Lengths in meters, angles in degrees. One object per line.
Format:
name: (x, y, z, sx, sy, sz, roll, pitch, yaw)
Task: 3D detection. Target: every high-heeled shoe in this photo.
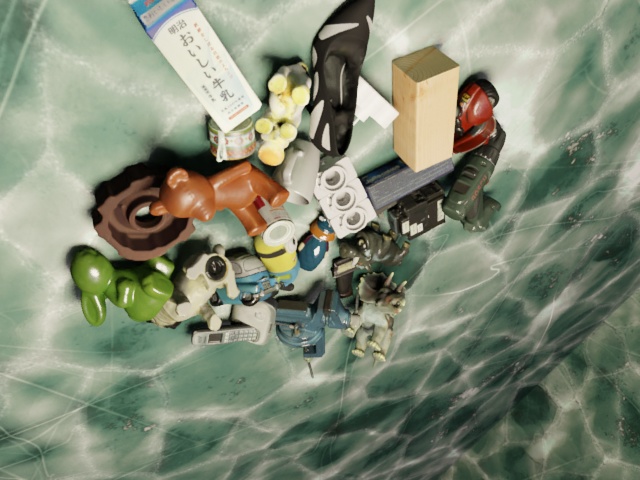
high-heeled shoe: (0.045, -0.260, 0.865, 0.086, 0.145, 0.248, 2, 131, -37)

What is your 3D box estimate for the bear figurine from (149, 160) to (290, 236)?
bear figurine: (-0.165, -0.066, 0.878, 0.120, 0.132, 0.196, -50, 167, 32)

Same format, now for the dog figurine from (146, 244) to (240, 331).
dog figurine: (-0.265, 0.091, 1.058, 0.121, 0.191, 0.172, 45, 60, -32)

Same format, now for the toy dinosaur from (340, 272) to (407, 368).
toy dinosaur: (0.153, 0.213, 1.449, 0.192, 0.131, 0.404, -61, 164, -20)

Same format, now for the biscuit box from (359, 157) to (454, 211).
biscuit box: (0.180, -0.138, 1.138, 0.203, 0.059, 0.062, -27, 119, -8)

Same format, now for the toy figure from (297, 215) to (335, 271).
toy figure: (-0.003, -0.003, 1.170, 0.064, 0.058, 0.154, 2, 125, -44)

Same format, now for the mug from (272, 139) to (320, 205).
mug: (-0.043, -0.130, 0.964, 0.109, 0.081, 0.107, 58, 48, -69)

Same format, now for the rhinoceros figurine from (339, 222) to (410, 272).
rhinoceros figurine: (0.124, 0.021, 1.258, 0.190, 0.073, 0.112, 8, 119, -42)

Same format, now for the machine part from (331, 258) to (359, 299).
machine part: (0.063, 0.089, 1.327, 0.084, 0.039, 0.138, -27, 140, -20)

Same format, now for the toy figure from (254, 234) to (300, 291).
toy figure: (-0.089, 0.039, 1.137, 0.089, 0.082, 0.180, -21, 142, -18)

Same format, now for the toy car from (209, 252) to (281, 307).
toy car: (-0.162, 0.078, 1.098, 0.109, 0.162, 0.102, -18, 100, -47)

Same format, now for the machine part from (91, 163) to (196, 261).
machine part: (-0.298, -0.048, 0.923, 0.179, 0.056, 0.179, -19, 138, -18)

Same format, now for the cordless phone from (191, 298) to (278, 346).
cordless phone: (-0.196, 0.178, 1.209, 0.184, 0.089, 0.146, -5, 134, -25)

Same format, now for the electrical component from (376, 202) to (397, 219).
electrical component: (0.143, -0.087, 1.209, 0.063, 0.021, 0.093, -30, 140, -5)

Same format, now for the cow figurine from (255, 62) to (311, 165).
cow figurine: (-0.063, -0.210, 0.898, 0.068, 0.098, 0.167, 20, 130, -6)

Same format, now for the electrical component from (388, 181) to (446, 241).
electrical component: (0.227, -0.065, 1.260, 0.134, 0.058, 0.114, -25, 138, -11)

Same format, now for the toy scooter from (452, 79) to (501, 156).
toy scooter: (0.310, -0.241, 1.123, 0.135, 0.075, 0.183, -36, 146, 2)

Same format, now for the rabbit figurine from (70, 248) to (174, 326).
rabbit figurine: (-0.374, 0.075, 0.980, 0.170, 0.121, 0.159, 29, 120, -28)

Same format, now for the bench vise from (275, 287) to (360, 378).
bench vise: (-0.012, 0.218, 1.314, 0.224, 0.129, 0.240, -3, 132, -2)

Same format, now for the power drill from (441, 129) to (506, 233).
power drill: (0.380, -0.122, 1.269, 0.232, 0.086, 0.207, -54, 152, -11)
